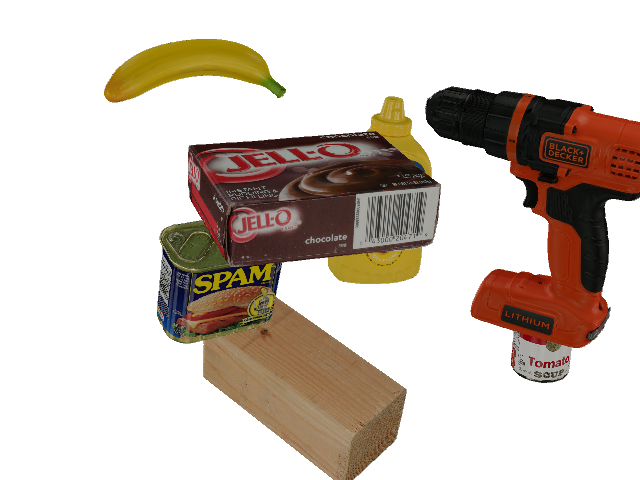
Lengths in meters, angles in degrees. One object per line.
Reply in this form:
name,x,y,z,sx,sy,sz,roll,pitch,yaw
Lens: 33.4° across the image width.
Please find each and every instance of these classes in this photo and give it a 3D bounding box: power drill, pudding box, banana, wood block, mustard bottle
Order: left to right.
banana,-0.130,-0.174,1.078,0.197,0.070,0.037,-8,-39,-29
wood block,-0.020,0.151,1.131,0.206,0.090,0.090,34,49,27
pudding box,-0.006,-0.025,0.560,0.113,0.039,0.090,-4,25,-19
mustard bottle,0.064,-0.052,1.086,0.096,0.192,0.058,-1,23,-16
power drill,0.161,-0.020,0.817,0.185,0.188,0.057,17,34,26

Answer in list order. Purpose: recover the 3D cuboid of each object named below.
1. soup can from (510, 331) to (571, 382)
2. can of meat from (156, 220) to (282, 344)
soup can,0.254,0.102,1.214,0.068,0.102,0.068,0,25,0
can of meat,-0.082,0.031,0.874,0.101,0.084,0.057,-10,43,-26
